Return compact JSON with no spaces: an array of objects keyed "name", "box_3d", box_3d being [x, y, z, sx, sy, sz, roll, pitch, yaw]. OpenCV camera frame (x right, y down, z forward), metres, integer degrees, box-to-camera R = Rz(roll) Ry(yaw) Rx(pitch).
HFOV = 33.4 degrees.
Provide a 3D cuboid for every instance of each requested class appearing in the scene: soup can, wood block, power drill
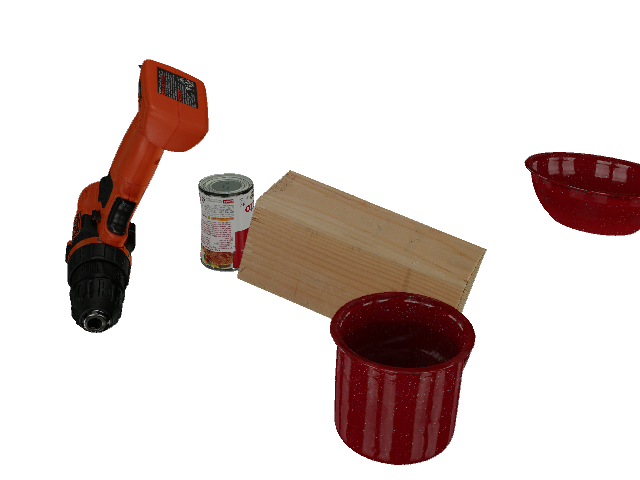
[{"name":"soup can","box_3d":[-0.113,-0.023,1.292,0.068,0.102,0.068,0,26,0]},{"name":"wood block","box_3d":[0.038,0.022,1.011,0.206,0.091,0.090,23,30,11]},{"name":"power drill","box_3d":[-0.155,-0.039,0.867,0.057,0.188,0.184,21,29,-24]}]

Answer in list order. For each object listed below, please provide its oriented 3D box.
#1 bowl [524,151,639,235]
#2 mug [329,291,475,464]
[{"name":"bowl","box_3d":[0.290,-0.046,1.115,0.162,0.055,0.162,6,20,-2]},{"name":"mug","box_3d":[0.059,0.088,0.709,0.093,0.081,0.117,27,37,37]}]
